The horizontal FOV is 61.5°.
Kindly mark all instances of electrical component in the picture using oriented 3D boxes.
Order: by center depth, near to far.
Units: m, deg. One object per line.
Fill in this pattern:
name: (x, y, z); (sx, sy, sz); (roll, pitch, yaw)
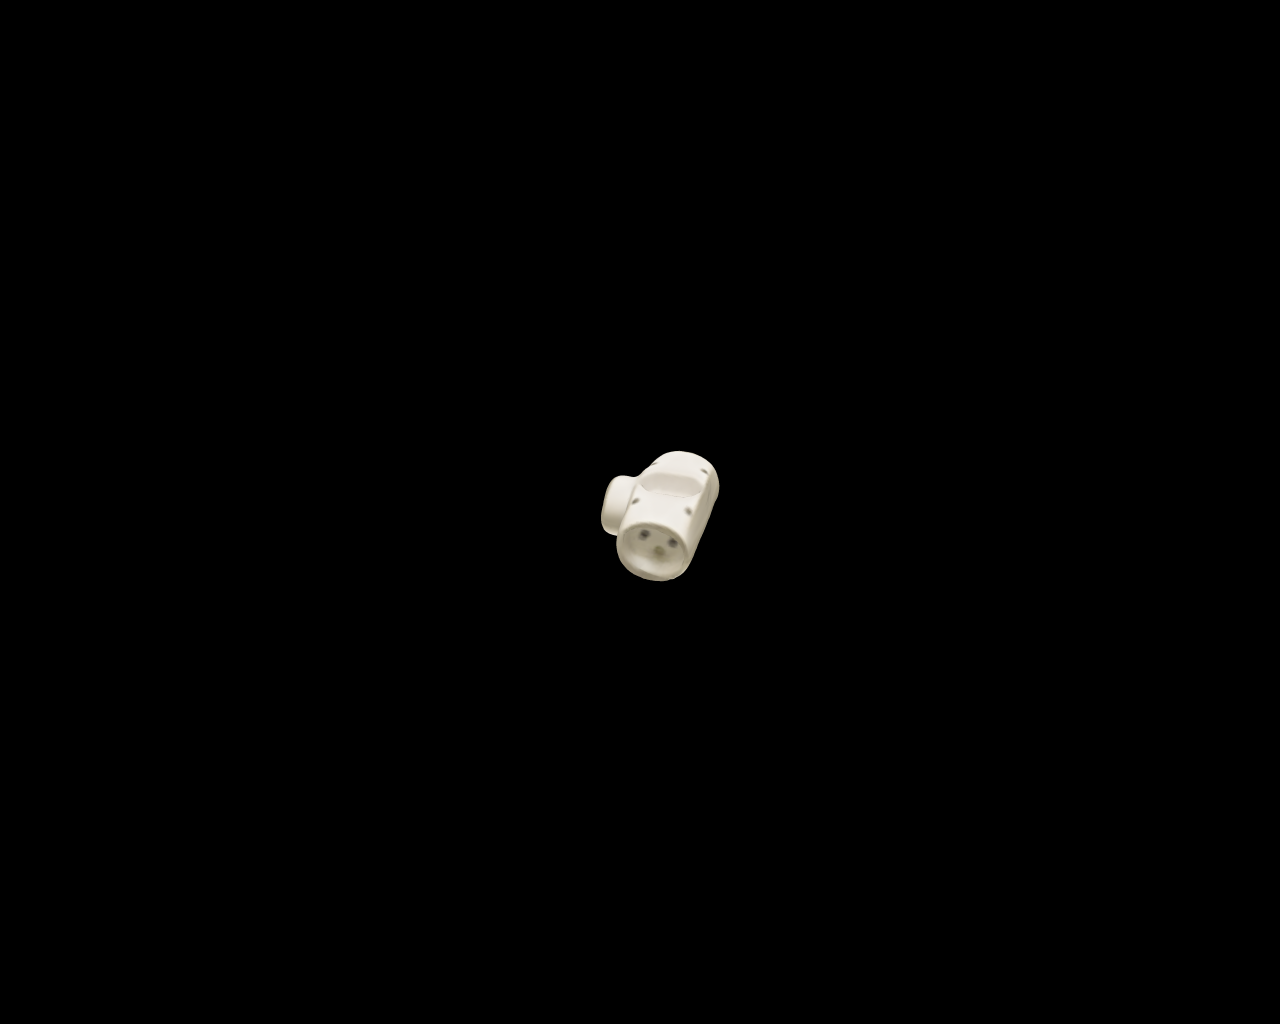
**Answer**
electrical component: (0.001, -0.003, 0.650); (0.079, 0.043, 0.077); (11, 39, 14)
